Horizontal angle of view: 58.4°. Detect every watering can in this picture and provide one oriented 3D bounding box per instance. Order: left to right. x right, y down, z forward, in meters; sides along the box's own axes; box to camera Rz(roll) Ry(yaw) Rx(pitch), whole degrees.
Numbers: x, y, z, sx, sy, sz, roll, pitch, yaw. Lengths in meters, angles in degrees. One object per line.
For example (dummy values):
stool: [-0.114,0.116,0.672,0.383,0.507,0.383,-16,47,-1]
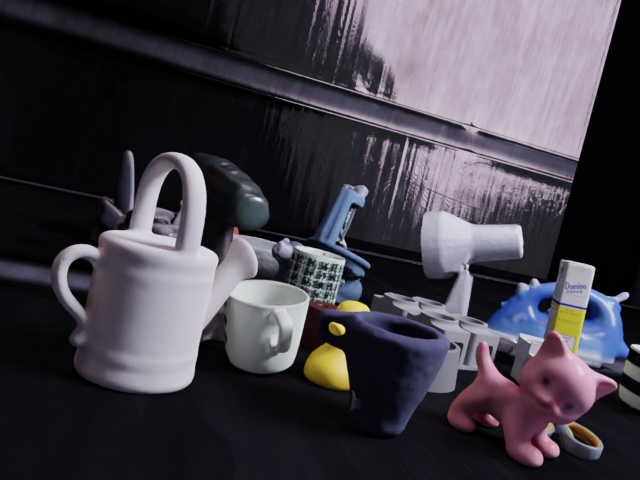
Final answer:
watering can: [-0.135,0.022,0.497,0.100,0.194,0.173,15,5,25]

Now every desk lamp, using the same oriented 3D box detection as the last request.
desk lamp: [0.261,0.064,1.003,0.202,0.213,0.118,15,5,21]

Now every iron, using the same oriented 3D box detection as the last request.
iron: [0.433,0.138,1.049,0.258,0.141,0.119,13,5,2]

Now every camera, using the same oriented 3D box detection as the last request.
camera: [-0.270,-0.003,1.006,0.142,0.101,0.137,16,5,30]

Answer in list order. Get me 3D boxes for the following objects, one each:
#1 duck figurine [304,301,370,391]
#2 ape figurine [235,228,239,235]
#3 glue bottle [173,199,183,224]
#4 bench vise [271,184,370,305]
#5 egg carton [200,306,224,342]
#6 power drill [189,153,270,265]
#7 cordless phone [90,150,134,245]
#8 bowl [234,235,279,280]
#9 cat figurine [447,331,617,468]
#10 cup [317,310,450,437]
duck figurine: [0.033,0.108,0.613,0.077,0.086,0.105,16,6,35]
ape figurine: [-0.187,0.009,1.163,0.078,0.092,0.076,11,5,-29]
glue bottle: [-0.262,-0.052,1.183,0.078,0.173,0.037,14,5,6]
bench vise: [0.019,0.006,0.975,0.121,0.220,0.208,15,5,27]
egg carton: [-0.144,0.072,0.648,0.151,0.069,0.107,10,5,-34]
power drill: [-0.157,-0.017,0.826,0.076,0.208,0.228,10,6,-37]
cordless phone: [-0.385,-0.082,1.119,0.094,0.185,0.147,11,5,-28]
bowl: [-0.108,0.043,1.078,0.167,0.075,0.167,13,4,-1]
cat figurine: [0.194,0.136,0.527,0.127,0.118,0.067,17,6,43]
cup: [0.045,0.115,0.500,0.117,0.095,0.092,14,5,15]
